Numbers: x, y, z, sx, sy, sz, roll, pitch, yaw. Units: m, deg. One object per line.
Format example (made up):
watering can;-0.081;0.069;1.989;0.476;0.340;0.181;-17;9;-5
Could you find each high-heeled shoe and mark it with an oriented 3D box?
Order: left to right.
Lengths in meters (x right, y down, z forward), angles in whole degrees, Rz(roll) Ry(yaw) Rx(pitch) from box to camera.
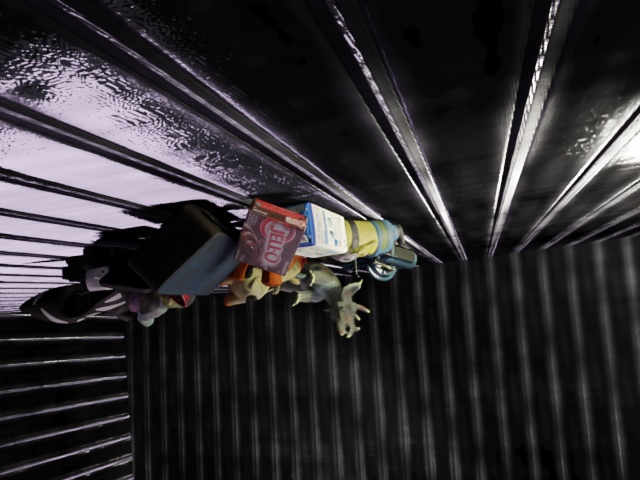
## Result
high-heeled shoe;-0.529;0.127;1.153;0.249;0.086;0.145;-9;169;-13

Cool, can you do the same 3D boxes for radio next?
radio;-0.199;0.022;0.877;0.131;0.073;0.229;-46;171;1

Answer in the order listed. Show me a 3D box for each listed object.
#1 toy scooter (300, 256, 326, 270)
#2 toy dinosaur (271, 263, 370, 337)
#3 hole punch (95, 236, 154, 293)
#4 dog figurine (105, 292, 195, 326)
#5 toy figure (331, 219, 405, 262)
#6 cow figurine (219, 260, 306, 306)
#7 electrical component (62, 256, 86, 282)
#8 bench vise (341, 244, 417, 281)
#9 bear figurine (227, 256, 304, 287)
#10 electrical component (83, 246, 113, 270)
toy scooter;-0.086;0.038;1.323;0.184;0.075;0.135;-1;-177;-24
toy dinosaur;-0.025;0.108;1.468;0.192;0.131;0.405;9;-164;-38
hole punch;-0.334;0.028;0.981;0.142;0.092;0.116;3;-157;11
dog figurine;-0.411;0.123;1.290;0.191;0.108;0.219;26;146;-29
toy figure;0.092;-0.006;1.127;0.180;0.089;0.082;-13;162;-31
cow figurine;-0.116;0.075;1.159;0.127;0.085;0.195;-8;-170;26
electrical component;-0.508;0.066;1.218;0.134;0.058;0.115;-7;171;1
bench vise;0.132;0.050;1.453;0.223;0.129;0.241;2;165;-36
bear figurine;-0.088;0.030;1.068;0.120;0.132;0.195;7;173;21
electrical component;-0.413;0.036;1.102;0.075;0.047;0.119;-11;171;32
